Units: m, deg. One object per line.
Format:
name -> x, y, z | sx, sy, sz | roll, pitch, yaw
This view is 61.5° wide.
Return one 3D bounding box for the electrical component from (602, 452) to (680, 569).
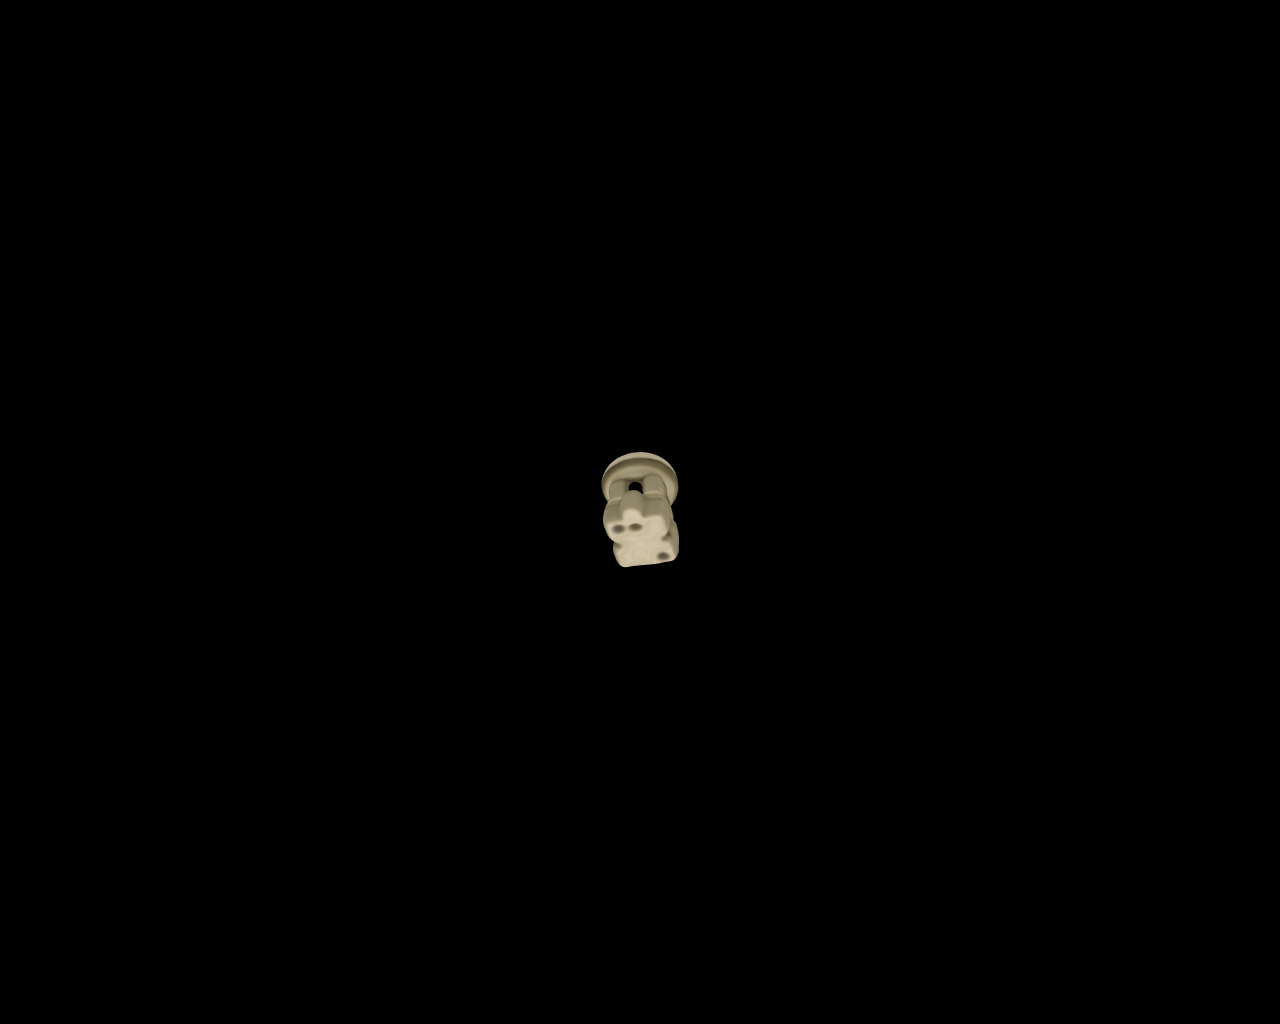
electrical component -> 0.001, -0.003, 0.650 | 0.048, 0.055, 0.066 | -8, -43, 9
